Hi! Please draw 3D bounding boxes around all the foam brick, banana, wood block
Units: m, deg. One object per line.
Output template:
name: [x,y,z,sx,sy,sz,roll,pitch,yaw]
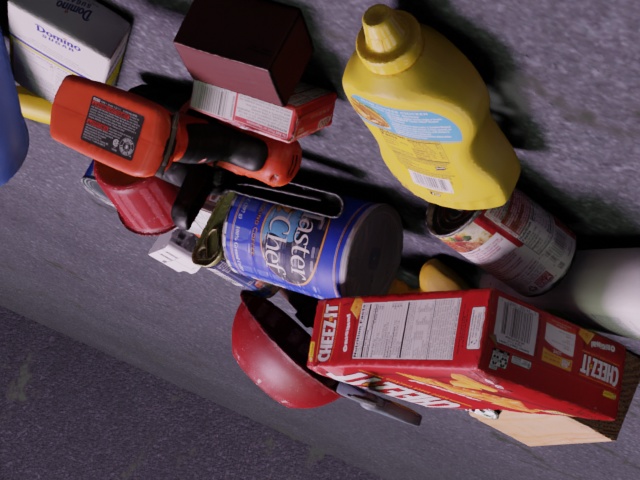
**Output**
foam brick: [-0.053,-0.136,0.747,0.078,0.053,0.051,20,163,18]
banana: [-0.239,-0.122,1.056,0.198,0.037,0.069,15,-155,19]
wood block: [0.248,0.161,1.147,0.090,0.090,0.206,28,164,-5]

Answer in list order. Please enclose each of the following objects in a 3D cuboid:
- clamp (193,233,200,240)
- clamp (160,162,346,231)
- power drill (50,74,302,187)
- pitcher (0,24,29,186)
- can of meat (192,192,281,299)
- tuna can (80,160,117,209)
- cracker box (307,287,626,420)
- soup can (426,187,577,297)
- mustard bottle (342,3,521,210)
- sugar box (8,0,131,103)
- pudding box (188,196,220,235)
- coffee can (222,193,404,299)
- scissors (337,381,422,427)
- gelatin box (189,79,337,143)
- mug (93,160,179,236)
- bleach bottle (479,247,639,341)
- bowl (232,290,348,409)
clamp: [-0.101,0.021,1.323,0.171,0.039,0.120,40,153,-30]
clamp: [-0.085,-0.059,0.971,0.164,0.036,0.210,-1,-157,-27]
power drill: [-0.128,-0.094,0.867,0.185,0.057,0.187,21,-167,25]
pitcher: [-0.325,-0.160,0.896,0.149,0.144,0.243,34,148,14]
can of meat: [-0.071,0.000,1.103,0.083,0.102,0.058,33,166,-32]
tuna can: [-0.239,-0.064,1.272,0.086,0.033,0.086,23,163,7]
cracker box: [0.118,0.099,0.895,0.164,0.072,0.214,22,162,-34]
soup can: [0.142,-0.008,0.828,0.102,0.068,0.069,33,162,-26]
mustard bottle: [0.067,-0.089,0.702,0.096,0.058,0.191,19,163,31]
sugar box: [-0.219,-0.163,0.922,0.093,0.048,0.176,30,160,-9]
pudding box: [-0.121,-0.032,1.193,0.090,0.039,0.113,19,164,19]
coffee can: [-0.007,0.001,1.008,0.140,0.102,0.102,16,161,31]
scissors: [0.034,0.143,0.985,0.096,0.016,0.201,20,173,31]
gelatin box: [-0.042,-0.104,0.801,0.089,0.030,0.073,21,-157,18]
mug: [-0.169,-0.066,1.092,0.117,0.093,0.081,-11,148,10]
bleach bottle: [0.220,0.042,0.873,0.102,0.068,0.251,31,165,-31]
bowl: [-0.041,0.127,1.130,0.162,0.055,0.162,43,-174,-6]
